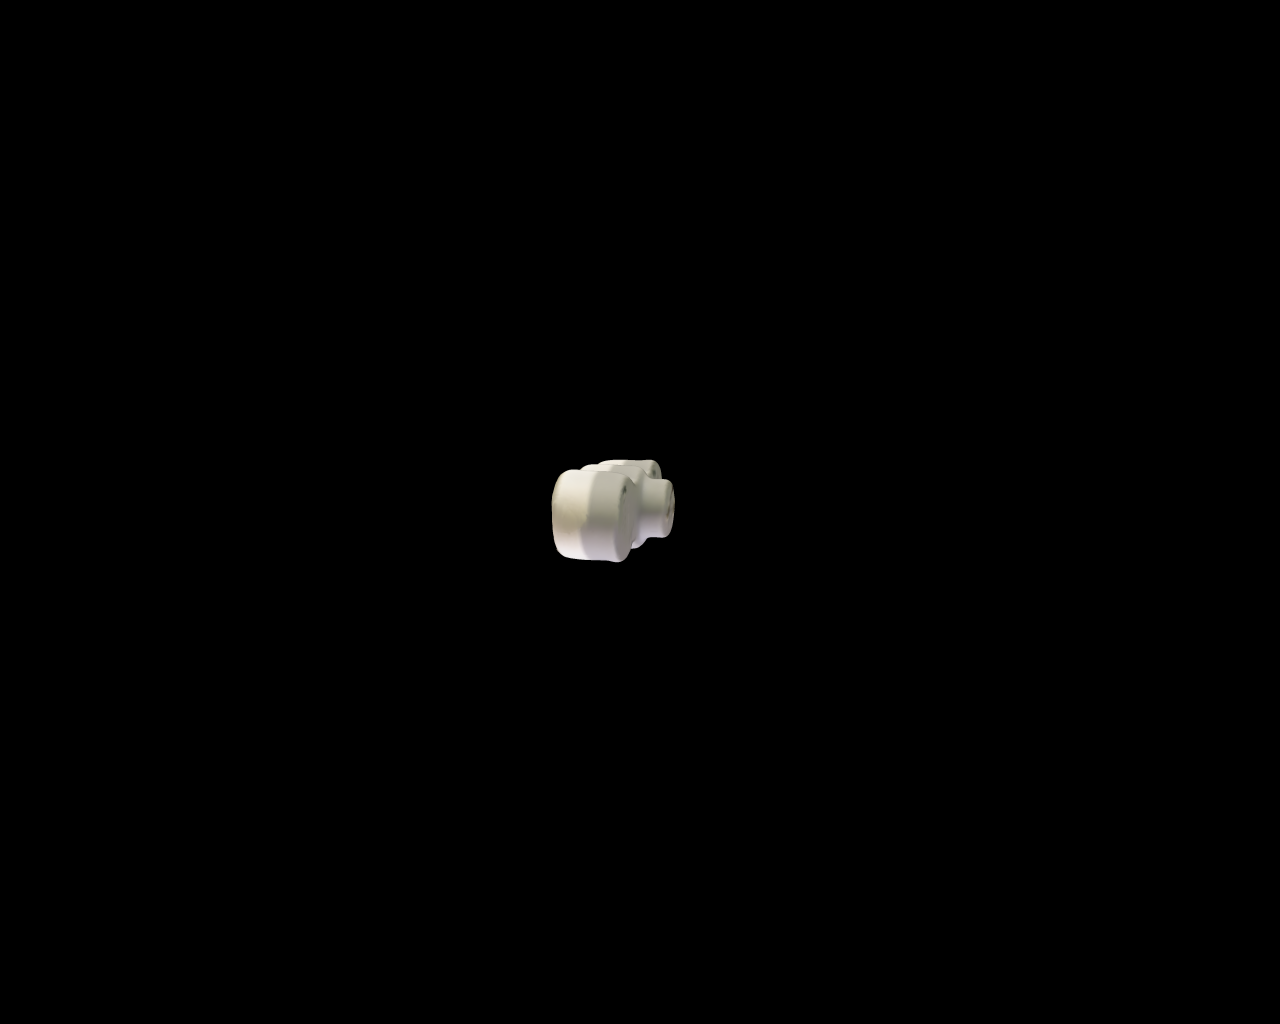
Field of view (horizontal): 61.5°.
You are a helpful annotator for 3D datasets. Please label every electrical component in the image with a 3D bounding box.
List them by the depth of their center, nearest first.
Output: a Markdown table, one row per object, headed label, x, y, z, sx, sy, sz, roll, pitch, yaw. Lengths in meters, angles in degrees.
| label | x | y | z | sx | sy | sz | roll | pitch | yaw |
| --- | --- | --- | --- | --- | --- | --- | --- | --- | --- |
| electrical component | 0.001 | -0.003 | 0.650 | 0.074 | 0.052 | 0.138 | 1 | 7 | 11 |
